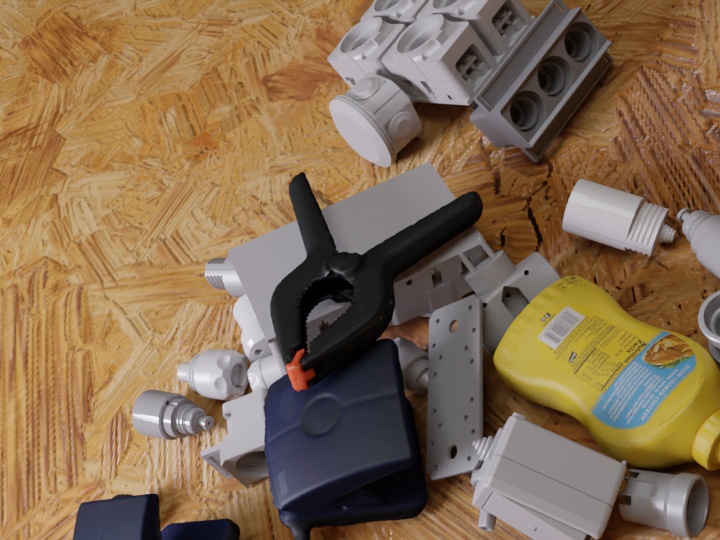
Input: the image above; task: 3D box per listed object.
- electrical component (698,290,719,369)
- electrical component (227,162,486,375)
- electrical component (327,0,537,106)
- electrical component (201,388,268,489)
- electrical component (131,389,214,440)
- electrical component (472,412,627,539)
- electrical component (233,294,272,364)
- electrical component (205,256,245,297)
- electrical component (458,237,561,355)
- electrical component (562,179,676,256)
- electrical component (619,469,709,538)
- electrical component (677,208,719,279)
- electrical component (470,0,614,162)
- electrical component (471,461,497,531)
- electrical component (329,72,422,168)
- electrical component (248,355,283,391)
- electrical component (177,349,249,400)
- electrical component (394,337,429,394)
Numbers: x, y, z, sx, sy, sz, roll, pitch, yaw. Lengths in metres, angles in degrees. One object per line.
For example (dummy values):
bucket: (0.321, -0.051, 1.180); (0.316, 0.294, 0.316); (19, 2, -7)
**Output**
electrical component: (0.257, 0.044, 0.727); (0.045, 0.055, 0.045); (-16, 50, 20)
electrical component: (0.000, 0.000, 0.884); (0.186, 0.060, 0.105); (-24, 49, -6)
electrical component: (0.059, -0.217, 1.008); (0.105, 0.060, 0.186); (-52, 32, -14)
electrical component: (-0.084, 0.134, 0.870); (0.081, 0.042, 0.063); (-23, 44, 13)
electrical component: (-0.159, 0.126, 0.921); (0.078, 0.040, 0.040); (4, 59, 33)
electrical component: (0.116, 0.141, 0.707); (0.096, 0.061, 0.061); (23, 67, 8)
electrical component: (-0.083, 0.051, 0.931); (0.045, 0.045, 0.055); (-30, 47, 7)
electrical component: (-0.105, 0.003, 0.981); (0.081, 0.043, 0.043); (0, 56, 31)
electrical component: (0.108, 0.012, 0.830); (0.077, 0.079, 0.043); (-38, 5, 0)
electrical component: (0.202, -0.038, 0.828); (0.081, 0.043, 0.043); (20, 67, 20)
electrical component: (0.196, 0.149, 0.695); (0.046, 0.040, 0.040); (3, 58, 39)
electrical component: (0.262, -0.020, 0.784); (0.040, 0.040, 0.078); (-39, 46, -1)
electrical component: (0.155, -0.164, 0.938); (0.121, 0.079, 0.063); (-52, 19, -13)
electrical component: (0.094, 0.152, 0.756); (0.035, 0.035, 0.061); (-1, 59, 30)
electrical component: (0.014, -0.139, 0.996); (0.051, 0.080, 0.080); (-44, 46, -13)
electrical component: (-0.061, 0.084, 0.900); (0.061, 0.035, 0.035); (-22, 48, 12)
electrical component: (-0.129, 0.090, 0.930); (0.062, 0.043, 0.043); (0, 56, 32)
electrical component: (0.044, 0.080, 0.841); (0.035, 0.035, 0.061); (-48, 49, -10)
